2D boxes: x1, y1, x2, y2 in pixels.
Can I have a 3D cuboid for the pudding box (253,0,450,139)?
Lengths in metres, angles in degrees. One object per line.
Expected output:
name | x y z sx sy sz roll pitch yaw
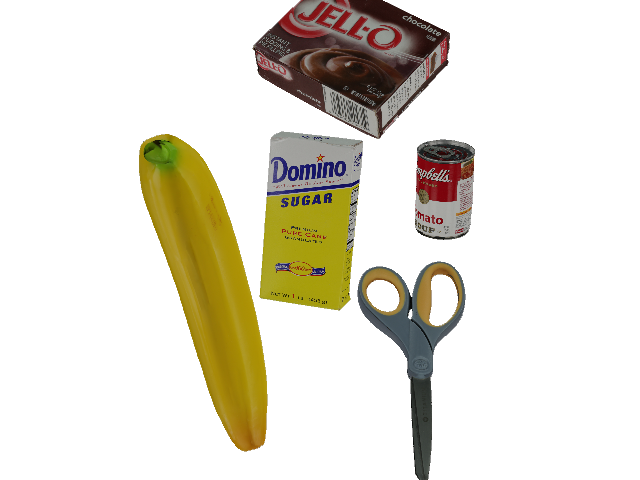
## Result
pudding box | 0.023 -0.134 0.769 0.114 0.090 0.039 32 -24 21

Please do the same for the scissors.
scissors | 0.059 0.088 0.822 0.096 0.201 0.016 15 -41 10

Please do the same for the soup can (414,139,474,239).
soup can | 0.147 -0.061 1.268 0.068 0.102 0.068 0 27 0

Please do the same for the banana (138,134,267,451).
banana | -0.062 0.020 0.553 0.037 0.198 0.069 -8 34 11

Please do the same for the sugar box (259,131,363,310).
sugar box | -0.010 -0.021 1.119 0.093 0.176 0.048 7 15 14
